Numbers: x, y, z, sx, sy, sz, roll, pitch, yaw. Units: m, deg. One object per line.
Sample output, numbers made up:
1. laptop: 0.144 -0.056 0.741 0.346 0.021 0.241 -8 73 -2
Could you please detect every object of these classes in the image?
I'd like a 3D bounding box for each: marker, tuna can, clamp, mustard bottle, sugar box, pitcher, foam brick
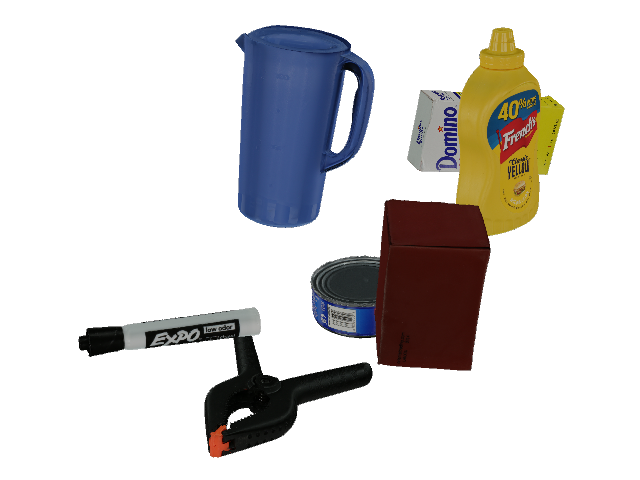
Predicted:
1. marker: -0.100 0.061 0.712 0.121 0.020 0.020 -6 2 -19
2. tuna can: 0.035 0.047 0.893 0.086 0.034 0.086 -2 26 1
3. clamp: -0.047 0.158 1.096 0.165 0.036 0.209 11 27 15
4. mustard bottle: 0.171 -0.106 1.018 0.096 0.192 0.058 -20 28 -36
5. sugar box: 0.200 -0.129 1.292 0.176 0.093 0.048 -2 27 -20
6. pitcher: -0.032 -0.141 1.350 0.144 0.243 0.149 -3 25 -22
7. foam brick: 0.058 0.023 0.572 0.053 0.078 0.051 4 31 -1
